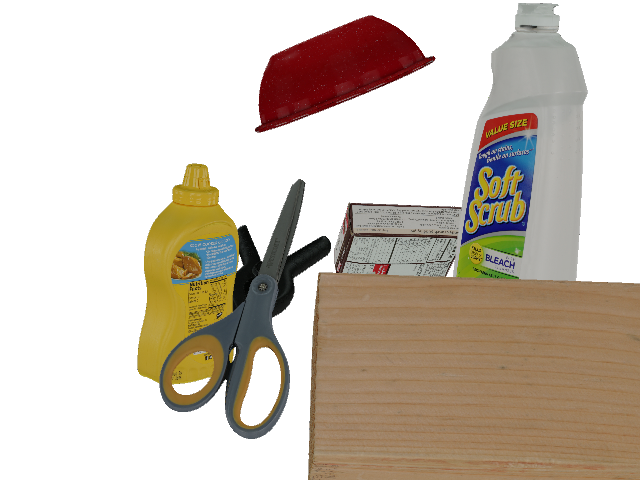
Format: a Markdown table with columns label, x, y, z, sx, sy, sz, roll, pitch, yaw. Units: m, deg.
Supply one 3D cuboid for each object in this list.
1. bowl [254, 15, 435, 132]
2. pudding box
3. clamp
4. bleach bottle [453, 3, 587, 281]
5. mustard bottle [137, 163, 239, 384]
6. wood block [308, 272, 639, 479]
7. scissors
| label | x | y | z | sx | sy | sz | roll | pitch | yaw |
| --- | --- | --- | --- | --- | --- | --- | --- | --- | --- |
| bowl | 0.010 | -0.145 | 0.888 | 0.162 | 0.055 | 0.162 | -22 | 9 | 3 |
| pudding box | 0.075 | 0.002 | 1.023 | 0.113 | 0.039 | 0.090 | 0 | -30 | -9 |
| clamp | -0.053 | 0.041 | 1.255 | 0.120 | 0.039 | 0.171 | -2 | 40 | 10 |
| bleach bottle | 0.147 | -0.048 | 0.792 | 0.067 | 0.251 | 0.103 | -8 | 16 | -34 |
| mustard bottle | -0.115 | 0.027 | 0.954 | 0.058 | 0.192 | 0.096 | 16 | 17 | 40 |
| wood block | 0.098 | 0.075 | 0.526 | 0.206 | 0.091 | 0.090 | 2 | -22 | -1 |
| scissors | -0.059 | 0.042 | 0.737 | 0.096 | 0.201 | 0.016 | -3 | -33 | 5 |
